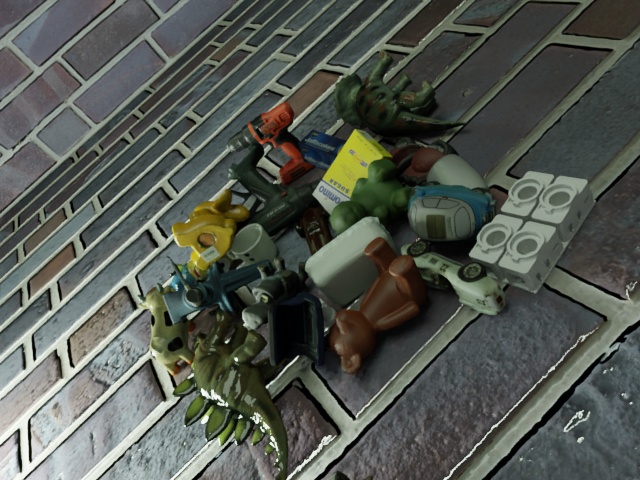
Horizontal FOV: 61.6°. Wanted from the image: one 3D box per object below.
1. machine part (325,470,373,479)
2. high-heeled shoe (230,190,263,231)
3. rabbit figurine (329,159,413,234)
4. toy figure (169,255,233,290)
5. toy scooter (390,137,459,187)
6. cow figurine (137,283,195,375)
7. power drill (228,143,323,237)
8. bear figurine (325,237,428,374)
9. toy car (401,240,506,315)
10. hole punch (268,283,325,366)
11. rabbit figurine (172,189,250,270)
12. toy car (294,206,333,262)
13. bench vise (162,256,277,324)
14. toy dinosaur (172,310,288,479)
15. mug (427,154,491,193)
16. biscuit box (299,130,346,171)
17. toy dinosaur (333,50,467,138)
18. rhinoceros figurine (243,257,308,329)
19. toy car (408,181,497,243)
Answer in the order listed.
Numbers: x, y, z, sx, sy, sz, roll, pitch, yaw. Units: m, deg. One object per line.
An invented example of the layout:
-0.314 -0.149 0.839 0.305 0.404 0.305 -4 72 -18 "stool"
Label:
-0.025 0.390 0.726 0.243 0.079 0.079 -35 37 9 "machine part"
-0.205 -0.018 1.332 0.145 0.086 0.248 24 85 18 "high-heeled shoe"
0.077 -0.061 1.029 0.170 0.121 0.159 -29 -8 -36 "rabbit figurine"
-0.288 0.074 1.276 0.180 0.082 0.089 -38 39 7 "toy figure"
0.186 -0.142 1.091 0.135 0.075 0.184 -48 34 -10 "toy scooter"
-0.335 0.180 1.169 0.085 0.127 0.195 -29 40 10 "cow figurine"
-0.102 -0.129 1.261 0.232 0.207 0.086 -42 -7 7 "power drill"
0.077 0.111 0.885 0.196 0.131 0.120 -37 32 -5 "bear figurine"
0.208 0.058 0.865 0.056 0.073 0.202 -49 38 -12 "toy car"
-0.031 0.150 0.920 0.092 0.142 0.116 -3 8 11 "hole punch"
-0.248 -0.044 1.210 0.162 0.121 0.173 -41 26 6 "rabbit figurine"
-0.002 -0.003 1.132 0.089 0.053 0.202 -29 37 10 "toy car"
-0.192 0.091 1.103 0.241 0.223 0.129 -22 74 -4 "bench vise"
-0.150 0.259 0.954 0.198 0.105 0.472 -56 31 -11 "toy dinosaur"
0.250 -0.091 0.980 0.109 0.080 0.107 -39 46 -5 "mug"
0.049 -0.183 1.203 0.203 0.059 0.063 25 58 29 "biscuit box"
0.157 -0.308 1.260 0.192 0.131 0.405 -46 40 13 "toy dinosaur"
-0.085 0.101 1.014 0.073 0.112 0.190 13 22 17 "rhinoceros figurine"
0.212 -0.035 0.913 0.162 0.109 0.103 9 27 38 "toy car"
